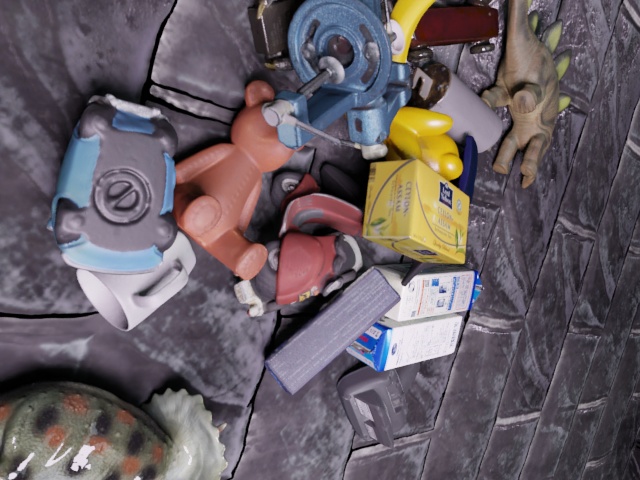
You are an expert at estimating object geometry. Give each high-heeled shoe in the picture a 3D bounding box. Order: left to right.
[{"bbox_3d":[0.111,-0.045,0.790,0.145,0.086,0.248,-49,115,-28],"label":"high-heeled shoe"}]

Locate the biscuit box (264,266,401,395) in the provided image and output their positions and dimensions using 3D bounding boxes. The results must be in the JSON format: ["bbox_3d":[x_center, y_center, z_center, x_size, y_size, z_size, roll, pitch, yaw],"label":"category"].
[{"bbox_3d":[0.016,0.124,0.745,0.203,0.059,0.063,-39,85,-8],"label":"biscuit box"}]

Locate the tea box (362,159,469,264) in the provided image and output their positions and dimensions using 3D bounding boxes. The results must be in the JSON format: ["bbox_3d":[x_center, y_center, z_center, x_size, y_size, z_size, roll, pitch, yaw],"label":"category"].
[{"bbox_3d":[0.127,-0.030,0.681,0.169,0.068,0.098,17,77,-52],"label":"tea box"}]

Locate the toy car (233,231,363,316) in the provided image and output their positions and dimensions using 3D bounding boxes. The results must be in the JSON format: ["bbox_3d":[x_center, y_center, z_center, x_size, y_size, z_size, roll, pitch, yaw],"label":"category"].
[{"bbox_3d":[-0.025,0.042,0.721,0.202,0.056,0.073,-18,88,-35],"label":"toy car"}]

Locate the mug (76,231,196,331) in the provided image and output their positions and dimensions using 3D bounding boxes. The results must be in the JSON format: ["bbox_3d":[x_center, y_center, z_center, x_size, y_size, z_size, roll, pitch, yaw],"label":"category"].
[{"bbox_3d":[-0.179,0.032,0.562,0.107,0.110,0.080,-44,123,-37],"label":"mug"}]

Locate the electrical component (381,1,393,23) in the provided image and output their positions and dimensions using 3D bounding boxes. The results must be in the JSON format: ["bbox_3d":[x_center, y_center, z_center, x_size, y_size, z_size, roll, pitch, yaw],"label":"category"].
[{"bbox_3d":[0.045,-0.275,0.678,0.063,0.094,0.021,-73,145,-52],"label":"electrical component"}]

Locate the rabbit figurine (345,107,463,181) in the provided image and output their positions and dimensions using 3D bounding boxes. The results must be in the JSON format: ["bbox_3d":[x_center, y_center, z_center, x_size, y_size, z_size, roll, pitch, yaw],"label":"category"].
[{"bbox_3d":[0.105,-0.135,0.738,0.173,0.162,0.122,40,90,-24],"label":"rabbit figurine"}]

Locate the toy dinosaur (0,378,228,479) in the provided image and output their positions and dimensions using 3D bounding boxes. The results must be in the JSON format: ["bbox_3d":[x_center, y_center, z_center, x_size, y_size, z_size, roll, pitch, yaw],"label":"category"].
[{"bbox_3d":[-0.252,0.212,0.554,0.404,0.131,0.192,40,65,-37],"label":"toy dinosaur"}]

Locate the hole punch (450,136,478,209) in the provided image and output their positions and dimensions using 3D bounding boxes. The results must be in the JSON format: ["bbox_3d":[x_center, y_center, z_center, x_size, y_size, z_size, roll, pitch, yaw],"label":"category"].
[{"bbox_3d":[0.215,-0.096,0.858,0.115,0.092,0.142,27,67,-45],"label":"hole punch"}]

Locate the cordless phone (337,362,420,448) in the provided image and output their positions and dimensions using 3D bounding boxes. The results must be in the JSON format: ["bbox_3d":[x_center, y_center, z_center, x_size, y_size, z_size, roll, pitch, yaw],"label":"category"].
[{"bbox_3d":[0.120,0.242,0.924,0.184,0.089,0.146,-45,129,-35],"label":"cordless phone"}]

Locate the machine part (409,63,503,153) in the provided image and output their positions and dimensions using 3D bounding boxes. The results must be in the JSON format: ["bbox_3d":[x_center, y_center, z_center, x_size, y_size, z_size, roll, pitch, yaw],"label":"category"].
[{"bbox_3d":[0.215,-0.202,0.843,0.243,0.079,0.079,22,89,-42],"label":"machine part"}]

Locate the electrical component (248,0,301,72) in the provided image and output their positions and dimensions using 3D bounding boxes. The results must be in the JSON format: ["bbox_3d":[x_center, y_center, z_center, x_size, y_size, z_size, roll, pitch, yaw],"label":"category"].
[{"bbox_3d":[-0.047,-0.241,0.619,0.078,0.045,0.102,-24,124,-33],"label":"electrical component"}]

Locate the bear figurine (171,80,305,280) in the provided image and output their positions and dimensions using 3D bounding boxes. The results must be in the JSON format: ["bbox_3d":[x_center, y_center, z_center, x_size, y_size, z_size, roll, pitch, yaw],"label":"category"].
[{"bbox_3d":[-0.077,-0.074,0.598,0.196,0.132,0.120,-47,131,-11],"label":"bear figurine"}]

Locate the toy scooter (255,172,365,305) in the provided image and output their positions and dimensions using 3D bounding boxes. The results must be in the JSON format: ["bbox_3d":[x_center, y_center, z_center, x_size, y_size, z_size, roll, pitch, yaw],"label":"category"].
[{"bbox_3d":[-0.001,-0.002,0.650,0.075,0.135,0.184,100,-2,-59],"label":"toy scooter"}]

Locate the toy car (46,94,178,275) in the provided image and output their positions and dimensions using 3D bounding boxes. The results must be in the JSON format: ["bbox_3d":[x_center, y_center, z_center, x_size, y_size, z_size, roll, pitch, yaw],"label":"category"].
[{"bbox_3d":[-0.200,-0.050,0.511,0.109,0.103,0.161,5,88,-39],"label":"toy car"}]

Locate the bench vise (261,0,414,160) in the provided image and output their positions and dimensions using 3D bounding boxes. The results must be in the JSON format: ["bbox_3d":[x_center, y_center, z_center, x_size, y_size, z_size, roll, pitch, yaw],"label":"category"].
[{"bbox_3d":[0.018,-0.160,0.574,0.240,0.129,0.223,-49,152,-41],"label":"bench vise"}]

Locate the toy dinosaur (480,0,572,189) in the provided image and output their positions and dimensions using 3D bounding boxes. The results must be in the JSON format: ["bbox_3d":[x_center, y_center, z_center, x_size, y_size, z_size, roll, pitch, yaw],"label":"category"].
[{"bbox_3d":[0.359,-0.275,0.933,0.198,0.105,0.470,-52,140,-25],"label":"toy dinosaur"}]

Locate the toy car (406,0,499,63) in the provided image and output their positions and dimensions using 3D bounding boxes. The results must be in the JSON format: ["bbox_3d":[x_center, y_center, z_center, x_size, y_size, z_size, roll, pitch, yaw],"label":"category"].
[{"bbox_3d":[0.193,-0.317,0.801,0.202,0.053,0.089,-18,105,-32],"label":"toy car"}]
